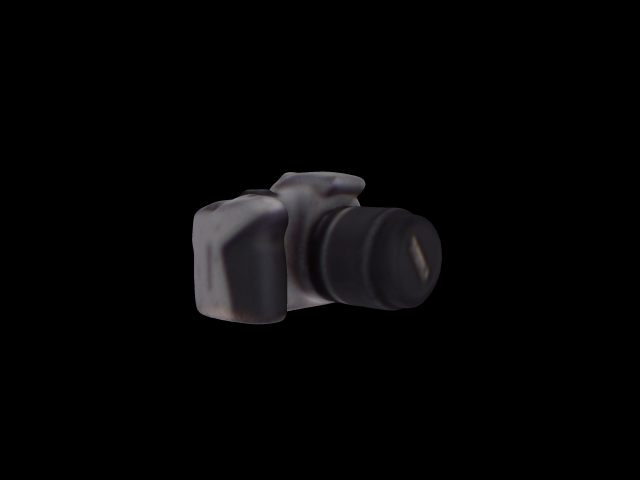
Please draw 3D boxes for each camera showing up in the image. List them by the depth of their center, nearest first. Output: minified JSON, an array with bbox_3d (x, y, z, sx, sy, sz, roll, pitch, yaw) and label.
[{"bbox_3d":[0.004,0.001,0.400,0.136,0.101,0.144,4,6,44],"label":"camera"}]
